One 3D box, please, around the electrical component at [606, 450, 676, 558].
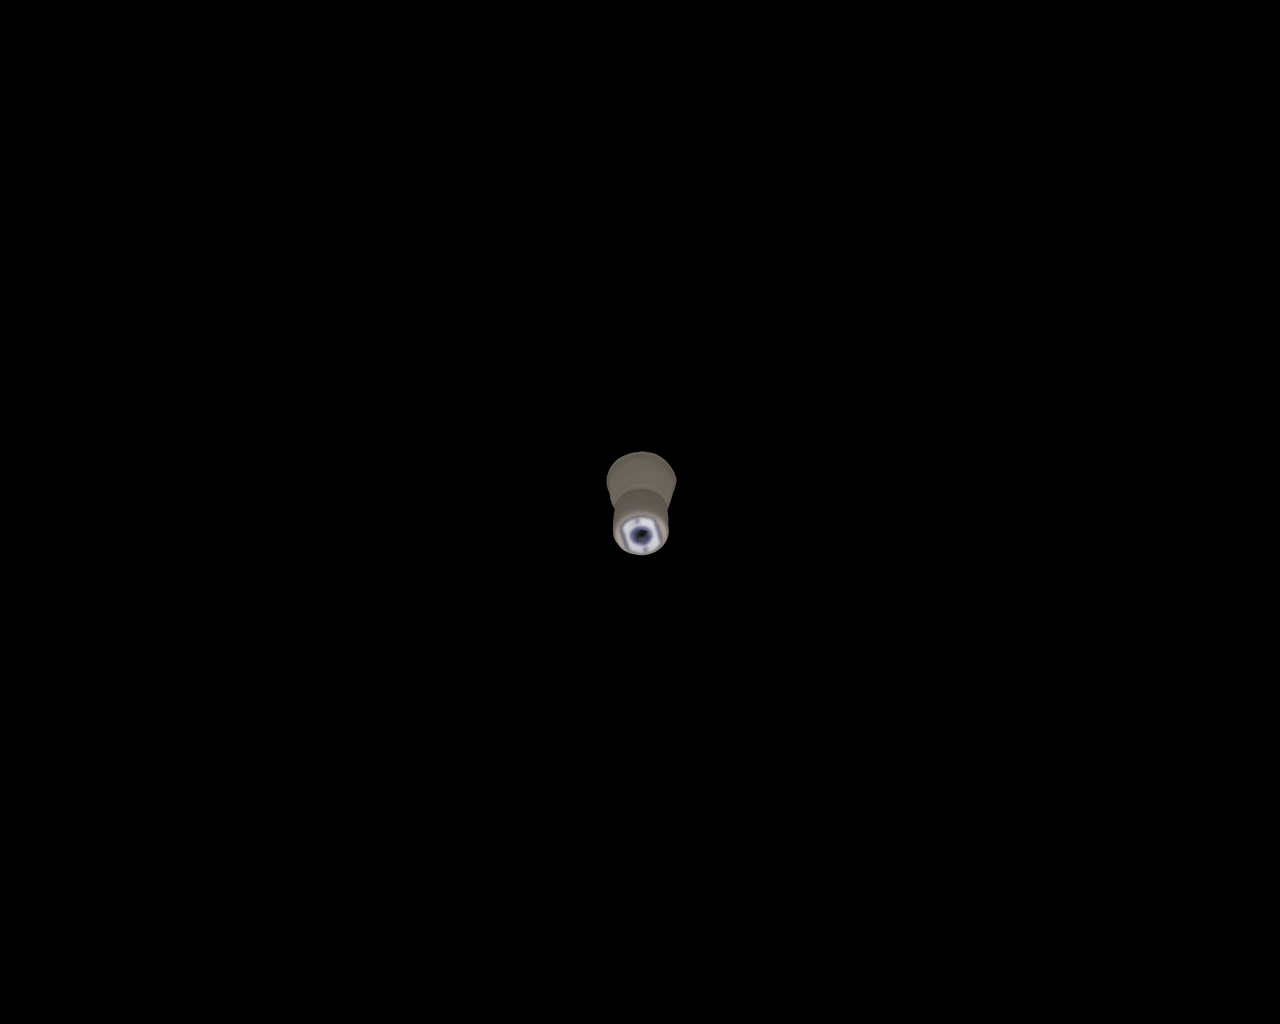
[{"bbox_3d":[0.001,-0.003,0.650,0.044,0.044,0.065,0,33,0],"label":"electrical component"}]
